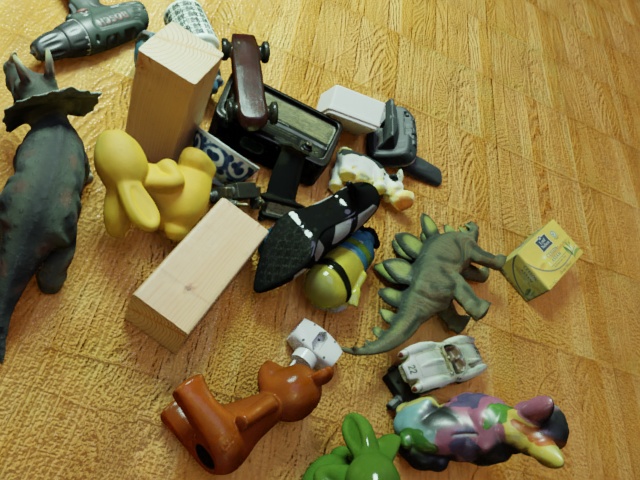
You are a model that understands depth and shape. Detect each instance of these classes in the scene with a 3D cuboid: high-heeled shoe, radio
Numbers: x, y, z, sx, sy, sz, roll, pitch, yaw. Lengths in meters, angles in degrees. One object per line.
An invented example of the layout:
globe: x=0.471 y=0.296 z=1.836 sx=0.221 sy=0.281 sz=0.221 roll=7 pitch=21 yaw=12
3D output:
high-heeled shoe: x=-0.002 y=-0.003 z=0.859 sx=0.249 sy=0.145 sz=0.086 roll=-45 pitch=69 yaw=0
radio: x=-0.083 y=-0.201 z=0.985 sx=0.229 sy=0.073 sz=0.131 roll=24 pitch=52 yaw=-9

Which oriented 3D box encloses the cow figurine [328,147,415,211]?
cow figurine: x=0.103 y=-0.116 z=1.034 sx=0.167 sy=0.068 sz=0.098 roll=20 pitch=48 yaw=-16

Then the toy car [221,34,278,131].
toy car: x=-0.125 y=-0.275 z=0.932 sx=0.089 sy=0.053 sz=0.202 roll=-4 pitch=64 yaw=-14

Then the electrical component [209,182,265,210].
electrical component: x=-0.136 y=-0.068 z=0.871 sx=0.102 sy=0.078 sz=0.045 roll=-12 pitch=91 yaw=-66

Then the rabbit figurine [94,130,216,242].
rabbit figurine: x=-0.253 y=-0.077 z=0.765 sx=0.173 sy=0.122 sz=0.162 roll=45 pitch=48 yaw=-46

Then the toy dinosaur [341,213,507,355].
toy dinosaur: x=0.195 y=0.074 z=0.943 sx=0.199 sy=0.105 sz=0.471 roll=35 pitch=42 yaw=7

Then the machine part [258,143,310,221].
machine part: x=-0.057 y=-0.095 z=0.917 sx=0.084 sy=0.039 sz=0.138 roll=10 pitch=100 yaw=-16

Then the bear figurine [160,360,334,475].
bear figurine: x=-0.087 y=0.206 z=0.707 sx=0.132 sy=0.120 sz=0.196 roll=47 pitch=50 yaw=11

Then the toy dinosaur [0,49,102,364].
toy dinosaur: x=-0.359 y=-0.065 z=0.692 sx=0.131 sy=0.192 sz=0.405 roll=3 pitch=59 yaw=-23

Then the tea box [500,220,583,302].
tea box: x=0.457 y=0.041 z=1.109 sx=0.169 sy=0.068 sz=0.098 roll=-34 pitch=80 yaw=-36

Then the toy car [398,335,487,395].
toy car: x=0.200 y=0.199 z=0.872 sx=0.201 sy=0.056 sz=0.073 roll=2 pitch=58 yaw=-44

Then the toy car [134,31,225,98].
toy car: x=-0.258 y=-0.281 z=0.942 sx=0.161 sy=0.109 sz=0.103 roll=26 pitch=75 yaw=-24

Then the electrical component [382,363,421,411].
electrical component: x=0.132 y=0.230 z=0.860 sx=0.094 sy=0.021 sz=0.063 roll=-28 pitch=76 yaw=-35

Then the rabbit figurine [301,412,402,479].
rabbit figurine: x=0.055 y=0.310 z=0.678 sx=0.121 sy=0.170 sz=0.159 roll=32 pitch=53 yaw=-7

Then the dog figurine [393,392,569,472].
dog figurine: x=0.231 y=0.267 z=0.753 sx=0.191 sy=0.219 sz=0.108 roll=5 pitch=71 yaw=-25

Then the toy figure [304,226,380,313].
toy figure: x=0.036 y=0.041 z=0.888 sx=0.089 sy=0.082 sz=0.180 roll=54 pitch=51 yaw=-23

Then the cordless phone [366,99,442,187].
cordless phone: x=0.189 y=-0.197 z=1.129 sx=0.184 sy=0.089 sz=0.146 roll=23 pitch=52 yaw=-26

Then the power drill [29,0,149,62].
power drill: x=-0.436 y=-0.412 z=0.938 sx=0.232 sy=0.086 sz=0.207 roll=-31 pitch=74 yaw=-38

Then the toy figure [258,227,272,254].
toy figure: x=-0.032 y=-0.012 z=0.900 sx=0.154 sy=0.057 sz=0.064 roll=-21 pitch=40 yaw=-28
